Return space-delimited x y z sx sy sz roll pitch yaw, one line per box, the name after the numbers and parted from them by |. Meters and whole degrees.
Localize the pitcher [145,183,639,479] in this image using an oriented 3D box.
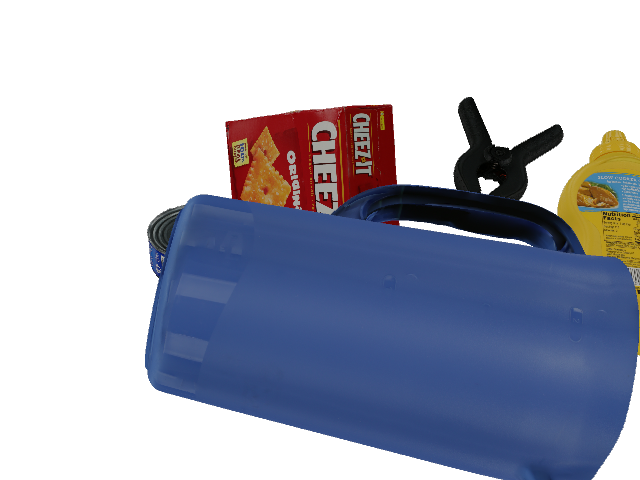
0.037 0.042 0.581 0.243 0.145 0.149 12 10 -3 | pitcher

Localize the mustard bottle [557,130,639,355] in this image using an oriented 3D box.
0.232 -0.008 0.821 0.096 0.191 0.058 7 -35 -1 | mustard bottle

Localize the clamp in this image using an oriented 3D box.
0.183 -0.092 1.164 0.120 0.039 0.171 22 49 19 | clamp

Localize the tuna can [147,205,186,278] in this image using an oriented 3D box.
-0.100 0.005 0.887 0.086 0.034 0.086 1 32 -1 | tuna can

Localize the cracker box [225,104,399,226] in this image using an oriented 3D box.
-0.013 -0.052 1.115 0.071 0.164 0.214 -8 6 -36 | cracker box
